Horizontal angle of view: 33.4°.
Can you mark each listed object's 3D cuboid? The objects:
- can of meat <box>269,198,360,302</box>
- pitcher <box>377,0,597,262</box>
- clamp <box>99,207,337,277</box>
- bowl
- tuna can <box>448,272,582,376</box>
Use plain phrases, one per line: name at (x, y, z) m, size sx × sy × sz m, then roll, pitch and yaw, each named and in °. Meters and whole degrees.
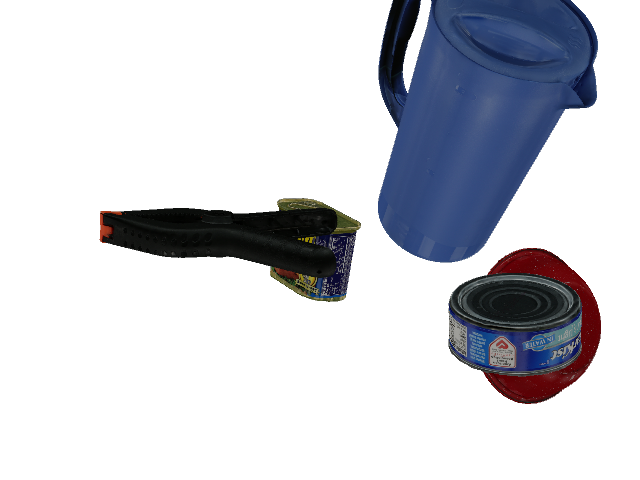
can of meat at (-0.009, 0.010, 1.133) m, size 0.057 × 0.084 × 0.102 m, roll -4°, pitch 21°, yaw -35°
pitcher at (0.119, -0.101, 0.904) m, size 0.145 × 0.149 × 0.243 m, roll 6°, pitch -40°, yaw -10°
clamp at (-0.081, -0.003, 0.897) m, size 0.210 × 0.036 × 0.164 m, roll 2°, pitch 13°, yaw -6°
bowl at (0.232, 0.088, 1.081) m, size 0.161 × 0.162 × 0.055 m, roll 0°, pitch -1°, yaw -33°
tuna can at (0.125, 0.052, 0.689) m, size 0.086 × 0.034 × 0.086 m, roll -3°, pitch 22°, yaw 1°
